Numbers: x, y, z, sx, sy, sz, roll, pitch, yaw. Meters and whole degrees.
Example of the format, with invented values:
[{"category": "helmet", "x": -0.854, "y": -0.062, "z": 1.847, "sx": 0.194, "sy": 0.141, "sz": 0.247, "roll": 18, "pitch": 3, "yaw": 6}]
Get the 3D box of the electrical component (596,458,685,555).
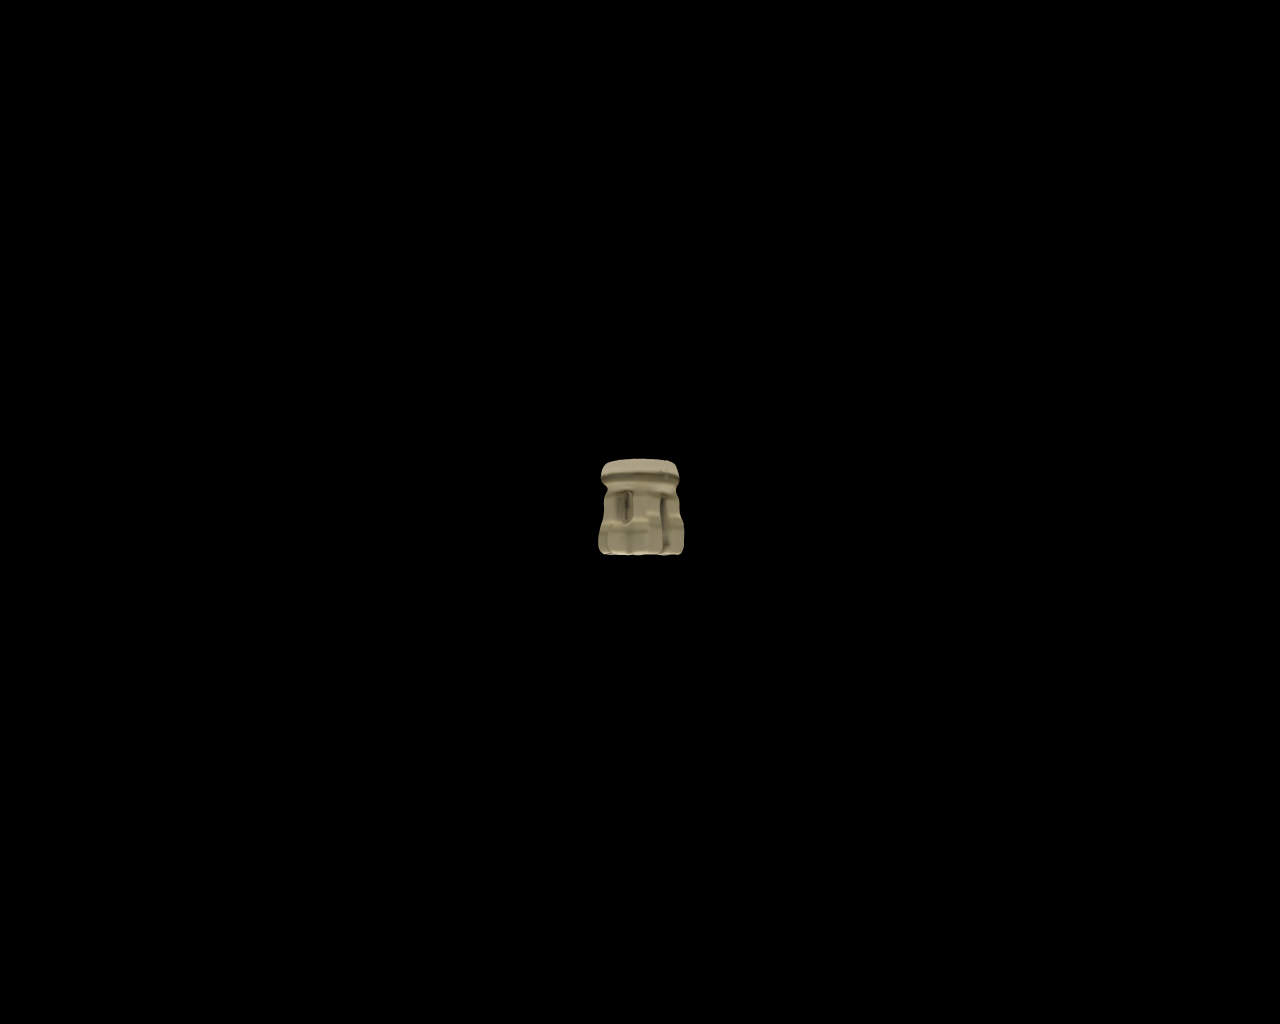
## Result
[{"category": "electrical component", "x": 0.001, "y": -0.003, "z": 0.650, "sx": 0.048, "sy": 0.055, "sz": 0.066, "roll": -3, "pitch": -5, "yaw": 32}]
